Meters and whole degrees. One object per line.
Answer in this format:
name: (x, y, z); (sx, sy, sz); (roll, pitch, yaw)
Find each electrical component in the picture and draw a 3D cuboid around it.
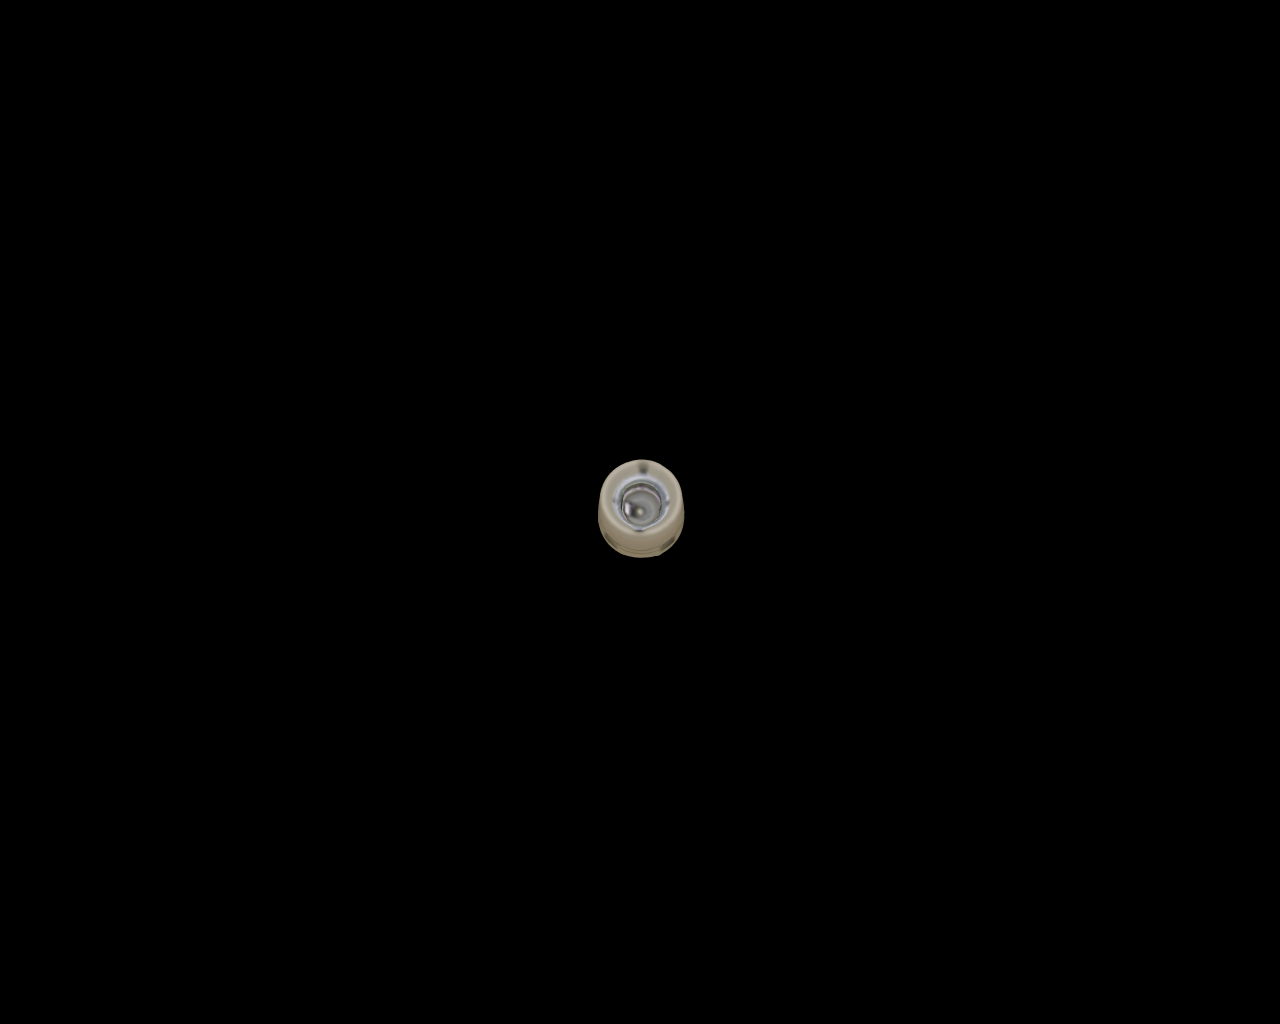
electrical component: (0.001, -0.003, 0.650); (0.055, 0.055, 0.047); (0, -16, 0)
